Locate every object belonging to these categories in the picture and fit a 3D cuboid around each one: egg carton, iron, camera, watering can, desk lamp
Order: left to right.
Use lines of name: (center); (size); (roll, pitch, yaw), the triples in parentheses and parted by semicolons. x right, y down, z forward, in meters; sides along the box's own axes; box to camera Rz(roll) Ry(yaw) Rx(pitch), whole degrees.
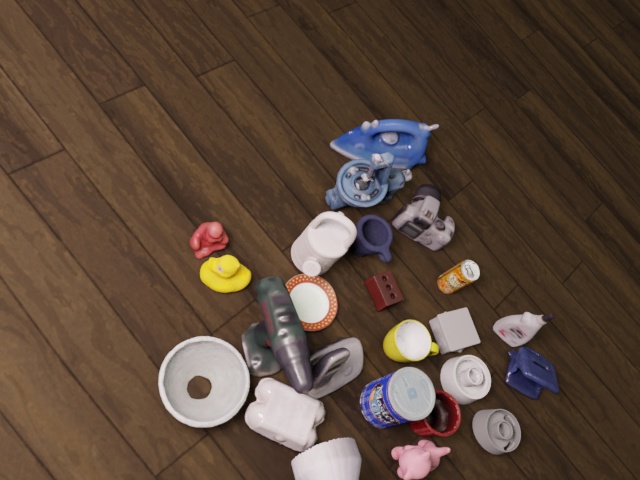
egg carton: (-0.067, 0.340, 1.112); (0.150, 0.069, 0.107); (27, 59, -10)
watering can: (0.013, 0.006, 1.226); (0.101, 0.193, 0.173); (14, 62, -16)
desk lamp: (0.012, 0.463, 1.005); (0.118, 0.213, 0.203); (-5, 69, -24)
iron: (0.167, -0.262, 1.444); (0.259, 0.141, 0.118); (1, 67, -22)
camera: (0.273, -0.068, 1.425); (0.143, 0.100, 0.137); (30, 59, -7)

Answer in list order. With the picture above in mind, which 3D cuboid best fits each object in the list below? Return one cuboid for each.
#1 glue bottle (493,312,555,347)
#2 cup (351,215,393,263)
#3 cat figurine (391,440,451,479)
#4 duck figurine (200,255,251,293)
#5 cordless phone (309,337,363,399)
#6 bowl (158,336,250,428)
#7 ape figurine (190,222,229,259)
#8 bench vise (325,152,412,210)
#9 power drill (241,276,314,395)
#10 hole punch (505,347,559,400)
glue bottle: (0.488, 0.201, 1.349); (0.078, 0.173, 0.037); (39, 58, -2)
cup: (0.117, 0.011, 1.326); (0.092, 0.094, 0.117); (-25, 78, -30)
cat figurine: (0.204, 0.442, 1.152); (0.128, 0.117, 0.067); (-8, 70, -25)
duck figurine: (-0.189, 0.062, 1.179); (0.105, 0.086, 0.077); (14, 62, -16)
cordless phone: (0.040, 0.241, 1.135); (0.148, 0.184, 0.094); (-24, 78, -30)
bowl: (-0.221, 0.270, 1.076); (0.168, 0.074, 0.167); (9, 64, -19)
ape figurine: (-0.226, -0.009, 1.191); (0.078, 0.092, 0.076); (13, 63, -17)
bench vise: (0.131, -0.157, 1.335); (0.208, 0.219, 0.121); (-34, 82, -31)
power drill: (-0.083, 0.194, 1.091); (0.076, 0.208, 0.229); (-8, 70, -25)
hole punch: (0.506, 0.309, 1.356); (0.109, 0.091, 0.101); (29, 59, -8)
